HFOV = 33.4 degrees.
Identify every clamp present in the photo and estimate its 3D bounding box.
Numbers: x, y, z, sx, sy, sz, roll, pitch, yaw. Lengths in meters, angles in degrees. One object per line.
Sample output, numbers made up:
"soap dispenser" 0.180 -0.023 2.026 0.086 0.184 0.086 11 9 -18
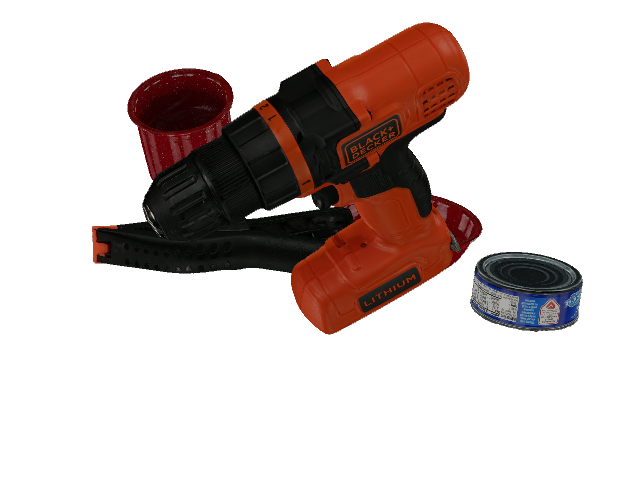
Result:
"clamp" -0.059 0.004 0.777 0.209 0.036 0.165 -2 12 -13

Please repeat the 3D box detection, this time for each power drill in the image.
"power drill" 0.005 -0.019 0.604 0.184 0.057 0.187 -28 -31 -6

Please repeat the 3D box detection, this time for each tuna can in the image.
"tuna can" 0.163 0.039 0.846 0.086 0.034 0.086 3 21 -1

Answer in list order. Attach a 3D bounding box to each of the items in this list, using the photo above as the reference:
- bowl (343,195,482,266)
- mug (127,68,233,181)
"bowl" 0.093 -0.002 1.173 0.162 0.055 0.162 5 24 -2
"mug" -0.115 -0.103 0.965 0.093 0.081 0.117 13 49 17
